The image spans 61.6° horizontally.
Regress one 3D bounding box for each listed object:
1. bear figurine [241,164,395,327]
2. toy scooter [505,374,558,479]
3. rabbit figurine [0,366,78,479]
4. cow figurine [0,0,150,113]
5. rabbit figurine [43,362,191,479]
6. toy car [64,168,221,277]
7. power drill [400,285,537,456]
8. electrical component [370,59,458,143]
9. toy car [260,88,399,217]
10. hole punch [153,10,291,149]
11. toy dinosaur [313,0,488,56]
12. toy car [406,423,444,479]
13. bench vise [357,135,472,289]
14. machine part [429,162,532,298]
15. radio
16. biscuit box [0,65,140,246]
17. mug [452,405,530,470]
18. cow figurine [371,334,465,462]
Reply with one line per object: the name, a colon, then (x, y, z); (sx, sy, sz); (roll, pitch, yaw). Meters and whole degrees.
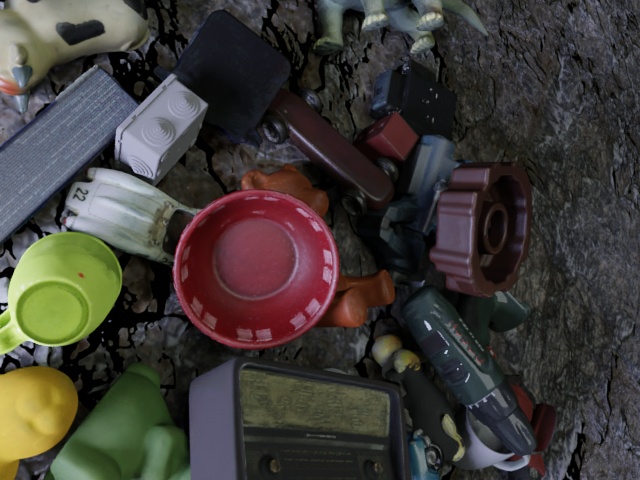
bear figurine: (-0.005, -0.001, 0.631); (0.120, 0.132, 0.195); (-15, 95, -58)
toy scooter: (0.303, 0.268, 0.809); (0.135, 0.075, 0.183); (-40, 107, -31)
rabbit figurine: (-0.258, 0.166, 0.415); (0.173, 0.162, 0.121); (-44, 105, -8)
cow figurine: (-0.262, -0.206, 0.528); (0.195, 0.085, 0.127); (-27, 90, -34)
rabbit figurine: (-0.143, 0.208, 0.509); (0.170, 0.121, 0.159); (38, 41, -6)
toy car: (-0.163, -0.009, 0.568); (0.201, 0.056, 0.073); (25, 69, -28)
power drill: (0.217, 0.139, 0.717); (0.232, 0.086, 0.207); (48, 44, 4)
electrical component: (0.138, -0.194, 0.797); (0.134, 0.058, 0.115); (19, 70, -29)
toy car: (0.011, -0.113, 0.689); (0.202, 0.053, 0.089); (41, 62, 1)
hole punch: (-0.111, -0.189, 0.628); (0.142, 0.092, 0.115); (33, 95, -27)
toy dinosaur: (0.083, -0.372, 0.765); (0.405, 0.131, 0.192); (-14, 89, -40)
toy car: (0.084, 0.299, 0.629); (0.103, 0.109, 0.161); (-8, 101, -36)
bench vise: (0.181, -0.021, 0.759); (0.240, 0.129, 0.223); (20, 74, -24)
machine part: (0.205, -0.016, 0.670); (0.179, 0.056, 0.179); (-10, 105, -44)
radio: (-0.011, 0.197, 0.516); (0.229, 0.073, 0.131); (20, 53, -38)
biscuit box: (-0.264, -0.077, 0.513); (0.062, 0.059, 0.203); (46, 60, -19)
mug: (0.219, 0.270, 0.724); (0.109, 0.107, 0.081); (31, 48, 0)
cow figurine: (0.123, 0.201, 0.690); (0.068, 0.098, 0.167); (-18, 85, -30)
